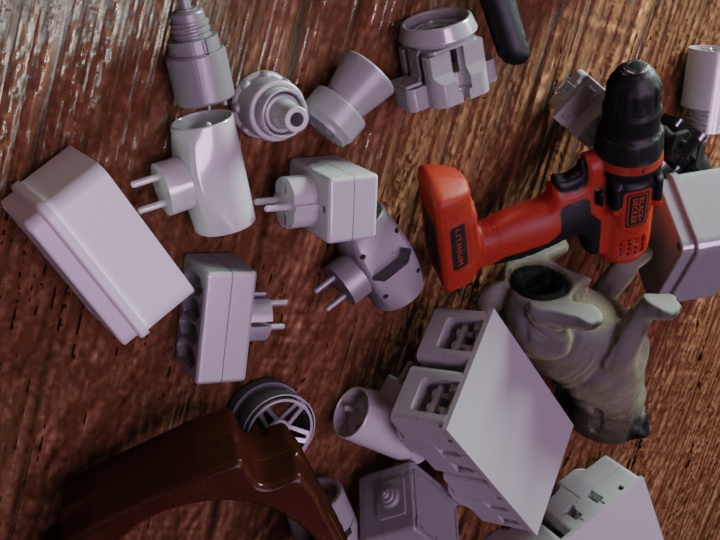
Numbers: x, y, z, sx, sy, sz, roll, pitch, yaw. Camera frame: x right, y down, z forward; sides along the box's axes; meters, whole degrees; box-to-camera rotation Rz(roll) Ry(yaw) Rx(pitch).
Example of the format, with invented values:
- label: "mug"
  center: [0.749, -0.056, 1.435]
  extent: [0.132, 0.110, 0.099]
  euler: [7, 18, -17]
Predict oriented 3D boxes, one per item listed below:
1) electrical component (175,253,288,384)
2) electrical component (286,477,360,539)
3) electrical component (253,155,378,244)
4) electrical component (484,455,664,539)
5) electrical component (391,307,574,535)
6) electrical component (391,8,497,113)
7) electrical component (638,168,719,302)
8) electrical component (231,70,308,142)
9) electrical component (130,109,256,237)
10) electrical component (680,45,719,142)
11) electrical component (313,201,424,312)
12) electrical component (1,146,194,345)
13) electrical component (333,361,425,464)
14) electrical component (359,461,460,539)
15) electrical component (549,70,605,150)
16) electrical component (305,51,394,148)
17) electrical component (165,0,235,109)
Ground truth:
- label: "electrical component"
  center: [-0.087, 0.033, 0.776]
  extent: [0.076, 0.047, 0.083]
  euler: [-1, 108, -29]
- label: "electrical component"
  center: [-0.031, 0.200, 0.867]
  extent: [0.055, 0.055, 0.047]
  euler: [-26, 115, -20]
- label: "electrical component"
  center: [-0.037, -0.049, 0.764]
  extent: [0.077, 0.066, 0.047]
  euler: [-8, 112, -27]
- label: "electrical component"
  center: [0.192, 0.273, 1.020]
  extent: [0.186, 0.060, 0.105]
  euler: [-33, 121, -16]
- label: "electrical component"
  center: [0.101, 0.124, 0.877]
  extent: [0.186, 0.060, 0.105]
  euler: [51, 54, -42]
- label: "electrical component"
  center: [0.060, -0.156, 0.786]
  extent: [0.078, 0.058, 0.057]
  euler: [-24, 121, -20]
- label: "electrical component"
  center: [0.277, -0.026, 0.918]
  extent: [0.057, 0.078, 0.113]
  euler: [-10, 153, -5]
- label: "electrical component"
  center: [-0.056, -0.108, 0.733]
  extent: [0.048, 0.062, 0.048]
  euler: [-11, 113, -27]
- label: "electrical component"
  center: [-0.116, -0.060, 0.727]
  extent: [0.079, 0.044, 0.077]
  euler: [-21, 117, -23]
- label: "electrical component"
  center: [0.303, -0.152, 0.936]
  extent: [0.043, 0.043, 0.081]
  euler: [-8, 112, -28]
- label: "electrical component"
  center: [0.000, 0.000, 0.817]
  extent: [0.079, 0.043, 0.077]
  euler: [-38, 122, -13]
- label: "electrical component"
  center: [-0.169, -0.015, 0.692]
  extent: [0.057, 0.078, 0.113]
  euler: [-41, 123, -14]
- label: "electrical component"
  center: [0.029, 0.111, 0.874]
  extent: [0.077, 0.044, 0.079]
  euler: [27, 93, -34]
- label: "electrical component"
  center: [0.035, 0.204, 0.887]
  extent: [0.061, 0.061, 0.096]
  euler: [-22, 138, 24]
- label: "electrical component"
  center: [0.188, -0.125, 0.865]
  extent: [0.081, 0.063, 0.042]
  euler: [31, 112, -35]
- label: "electrical component"
  center: [-0.009, -0.121, 0.766]
  extent: [0.055, 0.045, 0.045]
  euler: [-50, 124, -5]
- label: "electrical component"
  center: [-0.108, -0.142, 0.704]
  extent: [0.040, 0.040, 0.078]
  euler: [-21, 117, -22]
